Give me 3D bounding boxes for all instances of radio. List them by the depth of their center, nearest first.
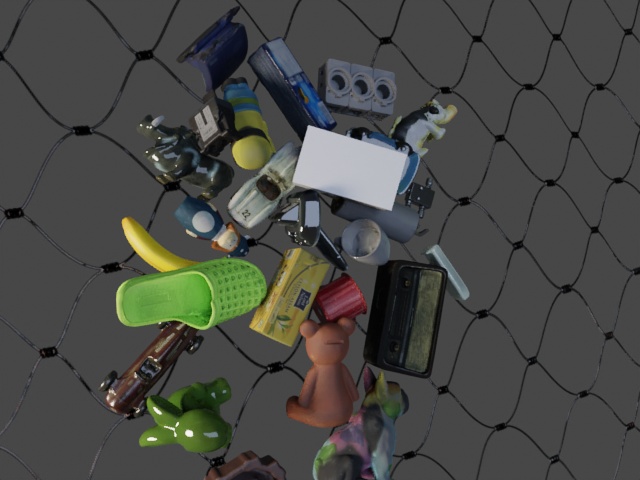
[{"bbox_3d":[0.173,0.156,1.099,0.131,0.073,0.229,14,80,-20],"label":"radio"}]

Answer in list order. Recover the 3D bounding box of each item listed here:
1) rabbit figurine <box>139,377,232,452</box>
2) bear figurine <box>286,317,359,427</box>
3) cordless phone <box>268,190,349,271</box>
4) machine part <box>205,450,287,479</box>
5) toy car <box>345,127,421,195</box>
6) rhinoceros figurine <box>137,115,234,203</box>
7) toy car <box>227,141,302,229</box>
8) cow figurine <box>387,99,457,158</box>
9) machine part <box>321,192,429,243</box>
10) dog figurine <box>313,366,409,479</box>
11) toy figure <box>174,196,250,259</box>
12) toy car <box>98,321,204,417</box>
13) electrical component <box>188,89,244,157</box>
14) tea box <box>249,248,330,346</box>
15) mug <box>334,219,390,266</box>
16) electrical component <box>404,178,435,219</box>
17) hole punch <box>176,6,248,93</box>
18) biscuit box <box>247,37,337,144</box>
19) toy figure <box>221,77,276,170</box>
[{"bbox_3d":[-0.210,0.293,0.890,0.159,0.170,0.121,11,82,-21],"label":"rabbit figurine"},{"bbox_3d":[0.003,0.238,0.996,0.120,0.132,0.195,-5,87,-24],"label":"bear figurine"},{"bbox_3d":[-0.001,-0.003,1.005,0.089,0.147,0.184,-42,103,-9],"label":"cordless phone"},{"bbox_3d":[-0.131,0.474,0.971,0.179,0.056,0.179,1,86,-22],"label":"machine part"},{"bbox_3d":[0.111,-0.155,1.080,0.162,0.103,0.109,24,88,-2],"label":"toy car"},{"bbox_3d":[-0.243,-0.147,0.961,0.190,0.073,0.112,33,77,-16],"label":"rhinoceros figurine"},{"bbox_3d":[-0.093,-0.106,1.024,0.073,0.056,0.202,46,73,-12],"label":"toy car"},{"bbox_3d":[0.217,-0.247,1.150,0.098,0.068,0.167,44,72,-7],"label":"cow figurine"},{"bbox_3d":[0.112,-0.056,1.089,0.243,0.079,0.079,22,79,-19],"label":"machine part"},{"bbox_3d":[0.082,0.357,1.037,0.191,0.108,0.219,6,80,-18],"label":"dog figurine"},{"bbox_3d":[-0.193,-0.017,0.982,0.154,0.058,0.064,38,113,-16],"label":"toy figure"},{"bbox_3d":[-0.288,0.211,0.931,0.089,0.053,0.202,44,74,-10],"label":"toy car"},{"bbox_3d":[-0.188,-0.214,0.940,0.047,0.075,0.119,4,63,-58],"label":"electrical component"},{"bbox_3d":[-0.058,0.104,1.001,0.068,0.098,0.169,28,79,-17],"label":"tea box"},{"bbox_3d":[0.089,0.016,1.066,0.107,0.110,0.081,37,52,-55],"label":"mug"},{"bbox_3d":[0.213,-0.096,1.159,0.063,0.021,0.094,22,79,-18],"label":"electrical component"},{"bbox_3d":[-0.186,-0.340,0.978,0.142,0.116,0.092,-48,111,-17],"label":"hole punch"},{"bbox_3d":[-0.052,-0.284,1.042,0.059,0.063,0.202,-42,102,-40],"label":"biscuit box"},{"bbox_3d":[-0.142,-0.214,0.988,0.082,0.089,0.180,-16,79,11],"label":"toy figure"}]
